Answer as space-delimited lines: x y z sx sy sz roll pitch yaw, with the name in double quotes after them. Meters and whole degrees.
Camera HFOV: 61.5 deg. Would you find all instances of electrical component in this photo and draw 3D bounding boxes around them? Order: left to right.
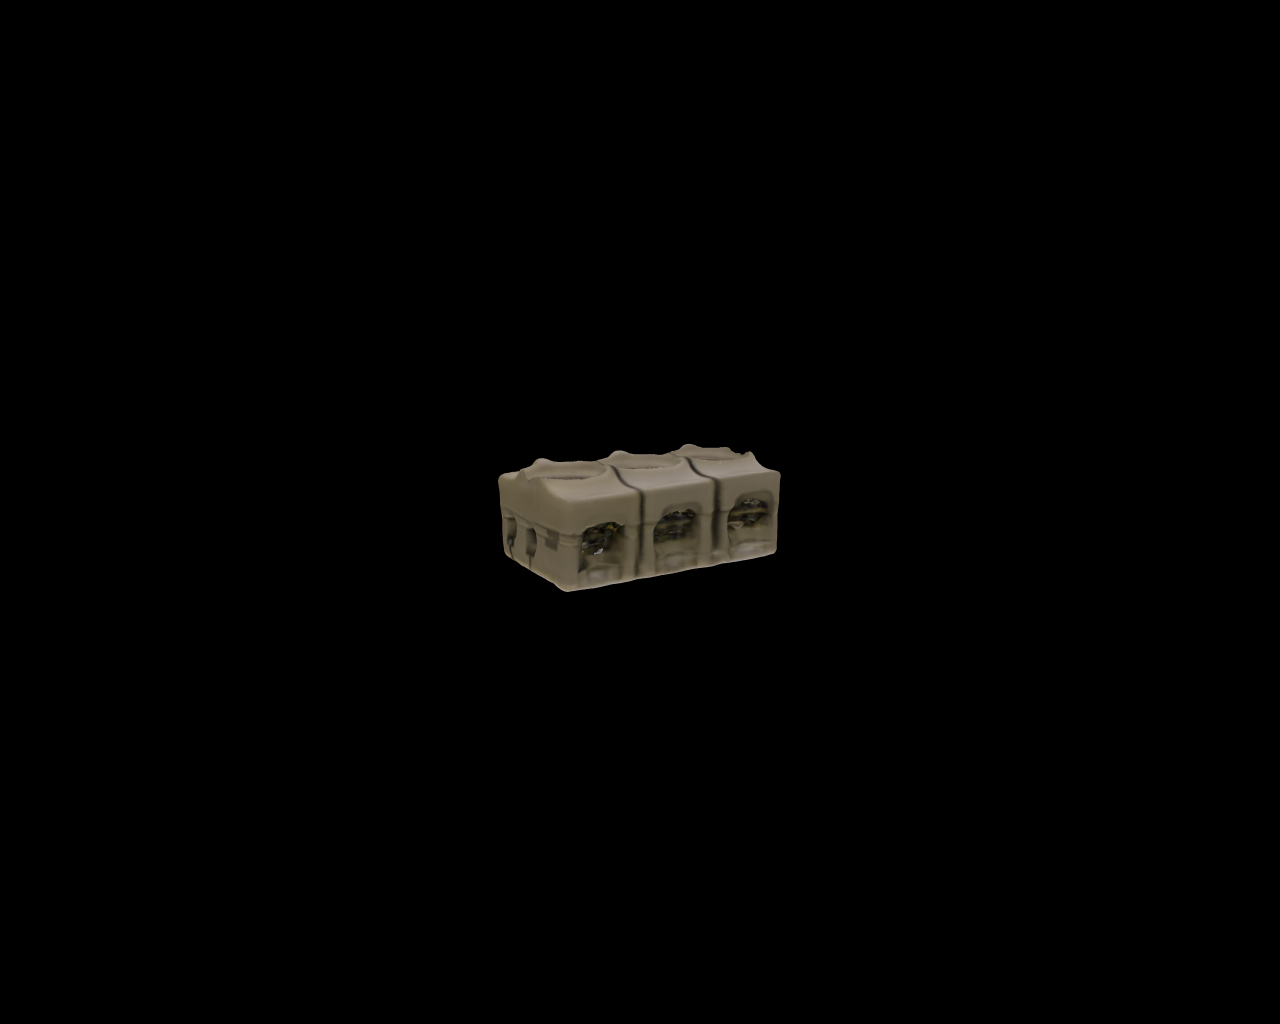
0.001 -0.003 0.650 0.150 0.061 0.089 -8 15 -30 "electrical component"
